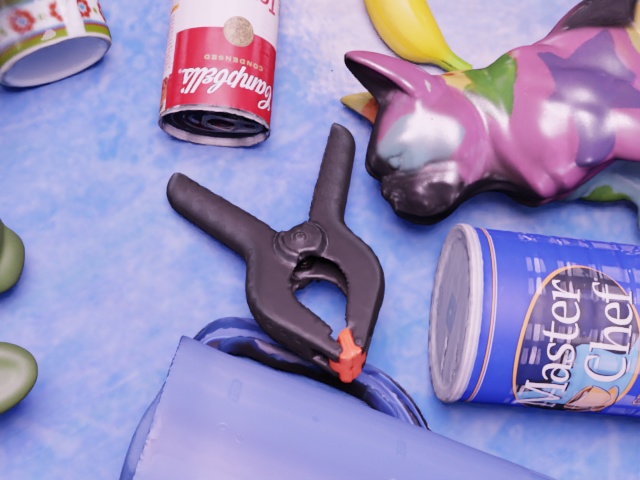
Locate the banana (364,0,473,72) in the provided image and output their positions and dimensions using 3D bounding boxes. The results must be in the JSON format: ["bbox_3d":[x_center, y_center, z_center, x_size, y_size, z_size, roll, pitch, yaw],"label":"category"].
[{"bbox_3d":[0.053,-0.198,0.697,0.069,0.037,0.198,0,80,-37],"label":"banana"}]

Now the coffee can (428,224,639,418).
[{"bbox_3d":[0.142,0.048,0.617,0.140,0.103,0.103,6,77,-5],"label":"coffee can"}]

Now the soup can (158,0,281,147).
[{"bbox_3d":[-0.059,-0.115,0.648,0.068,0.068,0.102,6,77,-5],"label":"soup can"}]

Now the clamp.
[{"bbox_3d":[-0.004,0.001,0.622,0.120,0.039,0.171,-29,60,-9],"label":"clamp"}]

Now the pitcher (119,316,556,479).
[{"bbox_3d":[0.015,0.141,0.579,0.242,0.145,0.149,18,89,-6],"label":"pitcher"}]
